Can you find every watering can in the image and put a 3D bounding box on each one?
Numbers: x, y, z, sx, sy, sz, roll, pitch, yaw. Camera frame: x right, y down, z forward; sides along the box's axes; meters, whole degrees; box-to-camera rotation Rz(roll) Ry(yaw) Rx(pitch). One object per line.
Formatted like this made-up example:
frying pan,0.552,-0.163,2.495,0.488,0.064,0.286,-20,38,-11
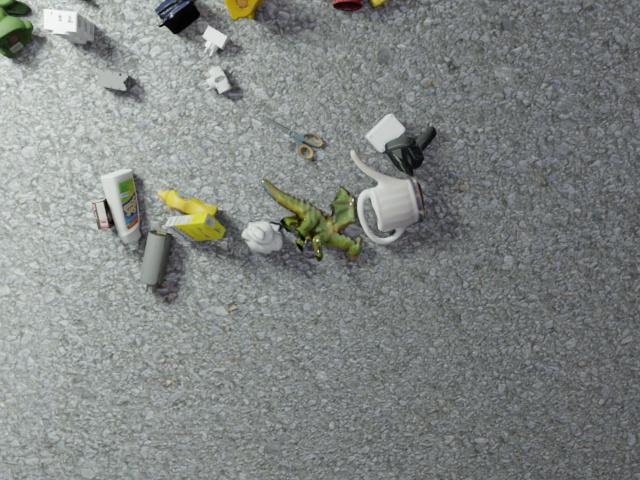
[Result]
watering can,0.227,-0.151,1.699,0.224,0.105,0.343,-15,108,-3

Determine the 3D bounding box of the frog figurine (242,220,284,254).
frog figurine,-0.183,-0.005,1.661,0.137,0.161,0.122,25,99,-10

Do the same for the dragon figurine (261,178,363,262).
dragon figurine,0.005,-0.086,1.715,0.245,0.122,0.407,-36,104,-16
